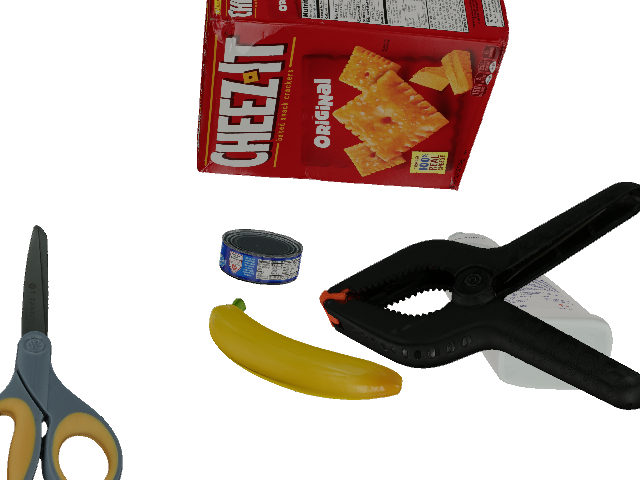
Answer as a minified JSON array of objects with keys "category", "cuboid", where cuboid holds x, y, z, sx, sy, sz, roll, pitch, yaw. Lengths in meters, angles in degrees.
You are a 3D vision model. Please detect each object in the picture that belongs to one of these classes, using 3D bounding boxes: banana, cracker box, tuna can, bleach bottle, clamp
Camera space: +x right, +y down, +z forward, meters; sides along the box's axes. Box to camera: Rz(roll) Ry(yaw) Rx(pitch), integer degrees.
[{"category":"banana","cuboid":[-0.028,0.084,0.834,0.069,0.037,0.198,-28,36,-35]},{"category":"cracker box","cuboid":[0.017,-0.118,0.805,0.213,0.072,0.164,3,-38,-7]},{"category":"tuna can","cuboid":[-0.063,0.017,1.120,0.086,0.034,0.086,9,17,-3]},{"category":"bleach bottle","cuboid":[0.171,0.049,0.988,0.102,0.068,0.251,3,20,-11]},{"category":"clamp","cuboid":[0.104,0.028,0.660,0.210,0.164,0.036,0,-44,25]}]

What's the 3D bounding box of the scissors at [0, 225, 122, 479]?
[{"category":"scissors","cuboid":[-0.147,0.074,0.612,0.096,0.201,0.016,16,-44,-6]}]
